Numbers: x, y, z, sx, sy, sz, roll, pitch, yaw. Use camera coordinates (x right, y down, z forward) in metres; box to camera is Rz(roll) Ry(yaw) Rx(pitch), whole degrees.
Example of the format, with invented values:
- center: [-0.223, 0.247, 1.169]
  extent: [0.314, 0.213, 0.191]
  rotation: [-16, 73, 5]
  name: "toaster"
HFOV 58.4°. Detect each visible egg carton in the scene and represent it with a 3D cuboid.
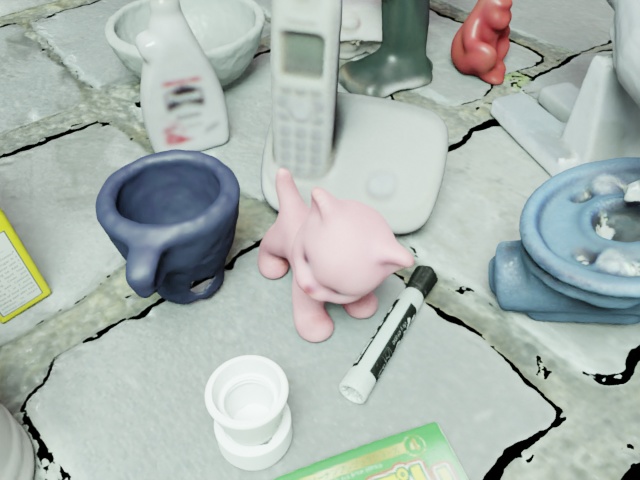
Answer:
- center: [0.028, -0.264, 0.683]
  extent: [0.150, 0.069, 0.107]
  rotation: [-4, 44, -3]
  name: "egg carton"

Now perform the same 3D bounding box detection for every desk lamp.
- center: [0.243, -0.150, 0.461]
  extent: [0.118, 0.214, 0.202]
  rotation: [-15, 46, -14]
  name: "desk lamp"

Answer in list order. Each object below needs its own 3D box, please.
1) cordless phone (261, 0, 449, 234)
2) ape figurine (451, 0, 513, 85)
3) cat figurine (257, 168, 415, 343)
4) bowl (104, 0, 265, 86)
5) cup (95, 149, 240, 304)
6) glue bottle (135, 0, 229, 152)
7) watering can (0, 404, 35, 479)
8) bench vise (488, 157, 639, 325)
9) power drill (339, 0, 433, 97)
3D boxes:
- center: [0.026, -0.099, 0.432]
  extent: [0.147, 0.185, 0.094]
  rotation: [9, 45, 10]
  name: "cordless phone"
- center: [0.185, -0.230, 0.631]
  extent: [0.078, 0.092, 0.076]
  rotation: [-32, 52, -28]
  name: "ape figurine"
- center: [0.003, 0.001, 0.378]
  extent: [0.067, 0.118, 0.127]
  rotation: [-23, 48, -21]
  name: "cat figurine"
- center: [-0.140, -0.207, 0.624]
  extent: [0.167, 0.075, 0.167]
  rotation: [0, 44, 1]
  name: "bowl"
- center: [-0.098, 0.009, 0.388]
  extent: [0.091, 0.095, 0.117]
  rotation: [2, 44, 3]
  name: "cup"
- center: [-0.126, -0.155, 0.500]
  extent: [0.078, 0.173, 0.037]
  rotation: [-19, 47, -18]
  name: "glue bottle"
- center: [-0.208, 0.079, 0.247]
  extent: [0.101, 0.194, 0.172]
  rotation: [-24, 49, -21]
  name: "watering can"
- center: [0.219, -0.025, 0.329]
  extent: [0.207, 0.220, 0.121]
  rotation: [-1, 44, 0]
  name: "bench vise"
- center: [0.067, -0.255, 0.574]
  extent: [0.230, 0.208, 0.075]
  rotation: [-22, 48, -21]
  name: "power drill"
